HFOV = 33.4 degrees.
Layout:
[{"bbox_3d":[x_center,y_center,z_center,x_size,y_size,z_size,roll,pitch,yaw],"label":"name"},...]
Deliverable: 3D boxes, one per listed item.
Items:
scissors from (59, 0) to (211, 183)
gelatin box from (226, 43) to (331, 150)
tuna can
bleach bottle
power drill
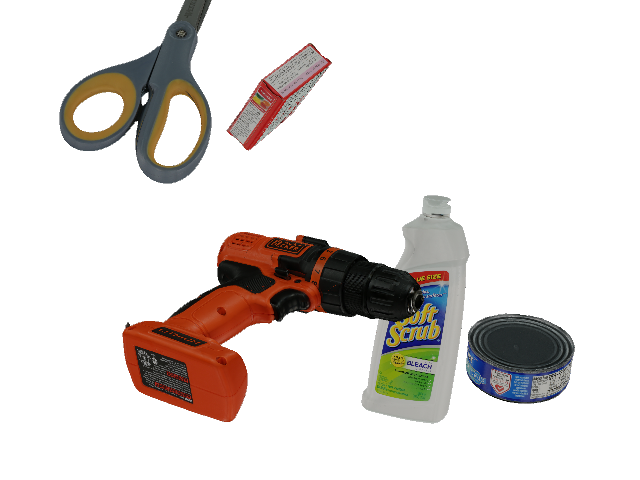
[{"bbox_3d":[-0.105,-0.118,0.652,0.096,0.202,0.016,1,-34,-7],"label":"scissors"},{"bbox_3d":[-0.037,-0.130,0.957,0.073,0.030,0.089,-48,-1,45],"label":"gelatin box"},{"bbox_3d":[0.162,0.096,0.873,0.086,0.034,0.086,1,27,-1],"label":"tuna can"},{"bbox_3d":[0.109,0.073,1.198,0.103,0.251,0.068,9,14,18],"label":"bleach bottle"},{"bbox_3d":[-0.039,0.059,0.800,0.185,0.057,0.187,10,31,34],"label":"power drill"}]
